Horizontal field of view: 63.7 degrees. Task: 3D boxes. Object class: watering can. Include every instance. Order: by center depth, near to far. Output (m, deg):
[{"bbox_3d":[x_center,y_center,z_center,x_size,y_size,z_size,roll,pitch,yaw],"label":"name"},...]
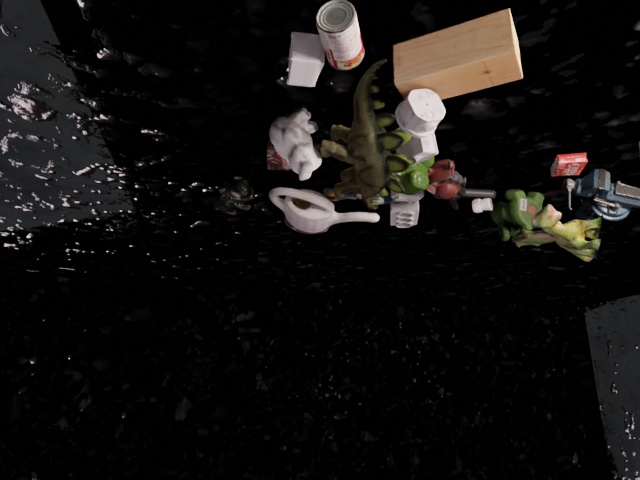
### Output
[{"bbox_3d":[0.005,-0.082,1.628,0.348,0.105,0.221,17,161,2],"label":"watering can"}]

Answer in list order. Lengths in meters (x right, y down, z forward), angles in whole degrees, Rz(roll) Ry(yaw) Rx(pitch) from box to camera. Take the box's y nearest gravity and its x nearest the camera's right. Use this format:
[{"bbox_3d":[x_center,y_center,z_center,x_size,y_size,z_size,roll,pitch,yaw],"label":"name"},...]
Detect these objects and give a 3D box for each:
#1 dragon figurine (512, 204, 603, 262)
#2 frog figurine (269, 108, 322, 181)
[{"bbox_3d":[0.702,-0.004,1.535,0.243,0.124,0.404,5,160,23],"label":"dragon figurine"},{"bbox_3d":[-0.056,-0.206,1.179,0.123,0.162,0.135,3,161,-4],"label":"frog figurine"}]
